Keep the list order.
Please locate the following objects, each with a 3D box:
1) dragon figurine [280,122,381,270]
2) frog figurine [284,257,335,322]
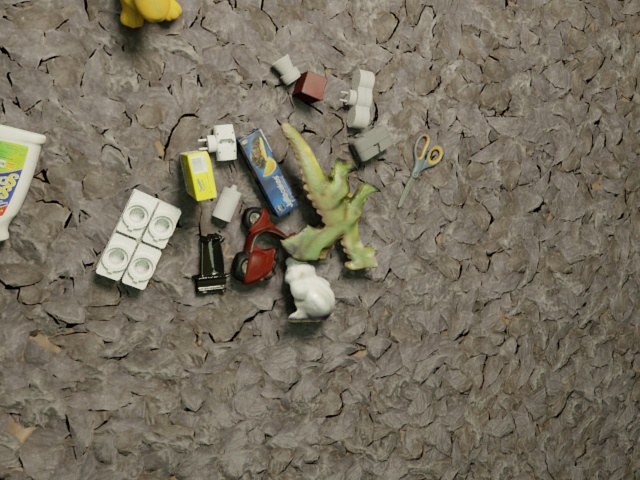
[{"bbox_3d":[0.004,-0.060,1.183,0.405,0.123,0.244,35,81,-30],"label":"dragon figurine"},{"bbox_3d":[-0.024,0.112,1.226,0.137,0.122,0.160,2,89,-54],"label":"frog figurine"}]
